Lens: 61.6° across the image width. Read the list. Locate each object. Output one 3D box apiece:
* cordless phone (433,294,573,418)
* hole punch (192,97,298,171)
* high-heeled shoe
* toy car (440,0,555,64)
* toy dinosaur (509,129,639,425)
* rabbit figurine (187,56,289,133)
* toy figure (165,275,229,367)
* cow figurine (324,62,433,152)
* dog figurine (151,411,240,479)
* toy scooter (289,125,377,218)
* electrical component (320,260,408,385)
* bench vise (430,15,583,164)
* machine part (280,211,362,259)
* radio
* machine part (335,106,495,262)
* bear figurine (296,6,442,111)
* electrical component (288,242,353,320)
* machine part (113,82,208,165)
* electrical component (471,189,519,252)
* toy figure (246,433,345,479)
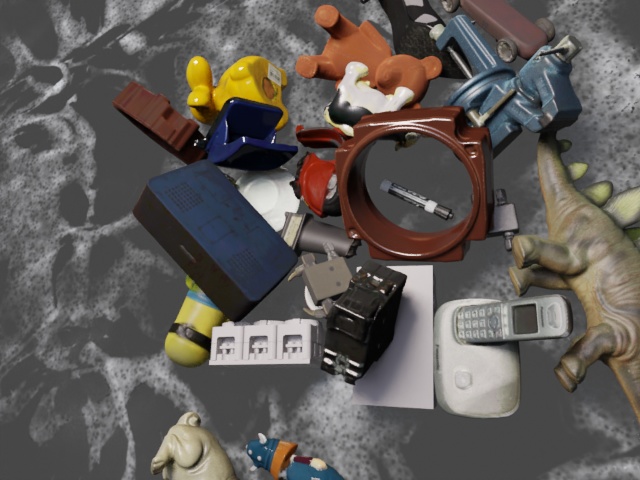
[{"bbox_3d":[0.224,0.138,0.641,0.184,0.088,0.146,-24,59,56],"label":"cordless phone"},{"bbox_3d":[-0.110,-0.147,0.847,0.115,0.142,0.092,-48,58,37],"label":"hole punch"},{"bbox_3d":[0.176,-0.365,0.892,0.249,0.086,0.145,42,57,6],"label":"high-heeled shoe"},{"bbox_3d":[0.274,-0.350,0.846,0.089,0.053,0.202,-33,65,-11],"label":"toy car"},{"bbox_3d":[0.347,0.024,0.685,0.199,0.105,0.471,-17,72,3],"label":"toy dinosaur"},{"bbox_3d":[-0.158,-0.237,0.915,0.173,0.162,0.122,-8,83,34],"label":"rabbit figurine"},{"bbox_3d":[-0.180,0.107,0.834,0.082,0.089,0.180,20,83,28],"label":"toy figure"},{"bbox_3d":[0.094,-0.179,0.794,0.167,0.068,0.098,28,77,-4],"label":"cow figurine"},{"bbox_3d":[-0.131,0.342,0.752,0.191,0.121,0.172,7,79,6],"label":"dog figurine"},{"bbox_3d":[0.005,-0.127,0.854,0.135,0.075,0.184,18,76,21],"label":"toy scooter"},{"bbox_3d":[0.060,0.095,0.667,0.058,0.114,0.134,24,39,21],"label":"electrical component"},{"bbox_3d":[0.235,-0.227,0.743,0.129,0.223,0.241,-18,68,-26],"label":"bench vise"},{"bbox_3d":[-0.002,-0.003,0.839,0.139,0.039,0.084,10,69,22],"label":"machine part"},{"bbox_3d":[-0.149,-0.006,0.795,0.229,0.131,0.073,48,132,3],"label":"radio"},{"bbox_3d":[0.128,-0.072,0.730,0.201,0.087,0.201,1,112,25],"label":"machine part"},{"bbox_3d":[0.080,-0.271,0.850,0.196,0.132,0.120,39,114,28],"label":"bear figurine"},{"bbox_3d":[0.004,0.061,0.755,0.078,0.045,0.102,-22,68,-22],"label":"electrical component"},{"bbox_3d":[-0.263,-0.193,0.913,0.180,0.179,0.056,33,82,24],"label":"machine part"},{"bbox_3d":[0.250,-0.027,0.771,0.063,0.021,0.094,-11,71,15],"label":"electrical component"},{"bbox_3d":[-0.034,0.317,0.739,0.155,0.057,0.064,22,75,28],"label":"toy figure"}]
